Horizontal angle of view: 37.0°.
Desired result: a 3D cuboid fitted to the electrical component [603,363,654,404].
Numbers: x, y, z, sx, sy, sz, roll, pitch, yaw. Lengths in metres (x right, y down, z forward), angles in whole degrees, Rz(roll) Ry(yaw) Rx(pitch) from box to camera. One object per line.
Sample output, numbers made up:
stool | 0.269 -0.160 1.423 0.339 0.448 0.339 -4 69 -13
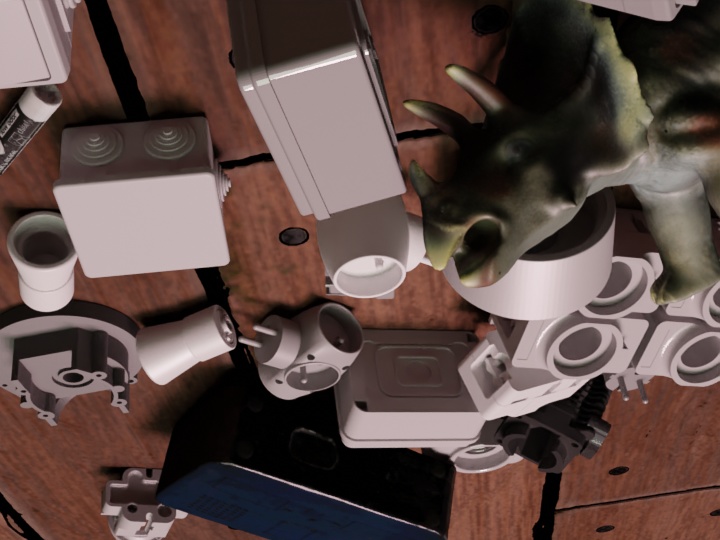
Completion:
electrical component | 0.204 0.068 0.833 0.066 0.076 0.047 11 141 -25

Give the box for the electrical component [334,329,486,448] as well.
electrical component | 0.039 0.093 0.837 0.113 0.078 0.057 2 141 -14

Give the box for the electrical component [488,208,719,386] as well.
electrical component | 0.199 0.020 0.751 0.186 0.060 0.105 5 126 -17

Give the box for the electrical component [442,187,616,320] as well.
electrical component | 0.102 -0.030 0.650 0.108 0.108 0.060 -6 139 -3

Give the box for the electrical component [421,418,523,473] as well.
electrical component | 0.100 0.136 0.925 0.095 0.059 0.053 2 144 -14

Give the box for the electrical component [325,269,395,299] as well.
electrical component | 0.000 0.000 0.730 0.046 0.040 0.040 -1 145 1

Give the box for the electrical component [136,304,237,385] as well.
electrical component | -0.123 0.051 0.778 0.065 0.044 0.044 -23 143 12

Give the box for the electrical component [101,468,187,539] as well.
electrical component | -0.200 0.220 0.990 0.078 0.058 0.057 8 140 -21

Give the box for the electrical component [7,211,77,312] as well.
electrical component | -0.201 -0.002 0.686 0.044 0.044 0.065 2 149 -13

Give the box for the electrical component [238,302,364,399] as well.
electrical component | -0.051 0.056 0.795 0.079 0.044 0.077 20 136 -34

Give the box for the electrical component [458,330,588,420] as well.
electrical component | 0.125 0.073 0.802 0.089 0.050 0.055 -11 152 -31

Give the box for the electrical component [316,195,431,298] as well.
electrical component | 0.016 -0.022 0.667 0.079 0.077 0.043 18 138 -32

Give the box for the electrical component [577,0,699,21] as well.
electrical component | 0.135 -0.166 0.472 0.061 0.096 0.061 26 163 34

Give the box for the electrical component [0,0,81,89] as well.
electrical component | -0.175 -0.121 0.501 0.096 0.061 0.061 -6 145 -3

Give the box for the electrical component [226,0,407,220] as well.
electrical component | -0.021 -0.100 0.521 0.056 0.108 0.108 -15 145 6

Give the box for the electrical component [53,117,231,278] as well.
electrical component | -0.126 -0.043 0.633 0.100 0.048 0.099 -5 145 -3
